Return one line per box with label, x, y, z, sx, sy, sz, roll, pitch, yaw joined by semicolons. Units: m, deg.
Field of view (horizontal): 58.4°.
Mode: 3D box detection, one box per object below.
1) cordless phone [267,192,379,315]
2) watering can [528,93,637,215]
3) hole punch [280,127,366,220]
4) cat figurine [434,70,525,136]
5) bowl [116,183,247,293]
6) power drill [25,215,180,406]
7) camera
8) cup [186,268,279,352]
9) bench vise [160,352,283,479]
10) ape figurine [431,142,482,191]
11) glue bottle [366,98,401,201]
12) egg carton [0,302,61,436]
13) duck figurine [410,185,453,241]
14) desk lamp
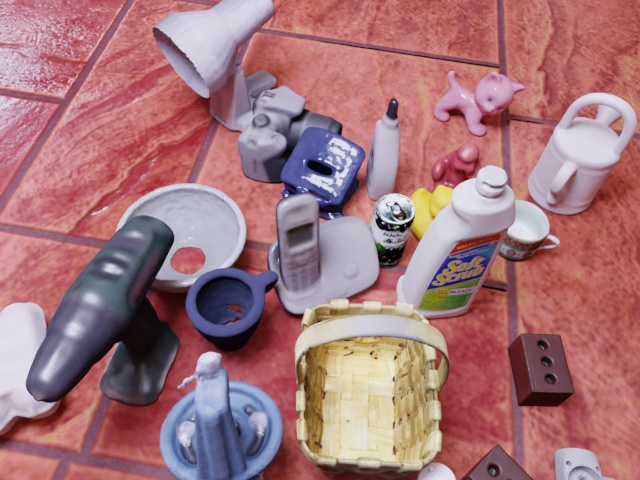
cordless phone;0.007;0.003;0.716;0.148;0.185;0.094;-22;59;-18
watering can;0.388;-0.139;0.841;0.101;0.194;0.173;15;55;7
hole punch;0.005;-0.098;0.846;0.108;0.091;0.101;25;57;13
cat figurine;0.265;-0.242;0.952;0.127;0.118;0.067;25;57;13
bowl;-0.180;0.008;0.766;0.167;0.075;0.167;2;54;-3
power drill;-0.215;0.097;0.618;0.075;0.208;0.229;11;55;4
camera;-0.041;-0.164;0.884;0.136;0.101;0.143;16;55;7
cup;-0.102;0.088;0.703;0.118;0.095;0.091;-31;62;-23
bench vise;-0.080;0.209;0.541;0.122;0.220;0.207;-20;58;-17
ape figurine;0.215;-0.111;0.870;0.077;0.092;0.076;36;60;20
glue bottle;0.094;-0.137;0.830;0.037;0.173;0.078;-3;55;-6
egg carton;-0.360;0.146;0.657;0.107;0.069;0.150;-20;59;-18
duck figurine;0.172;-0.044;0.823;0.078;0.086;0.104;-24;60;-20
desk lamp;-0.140;-0.277;0.887;0.204;0.213;0.117;-37;64;-26
